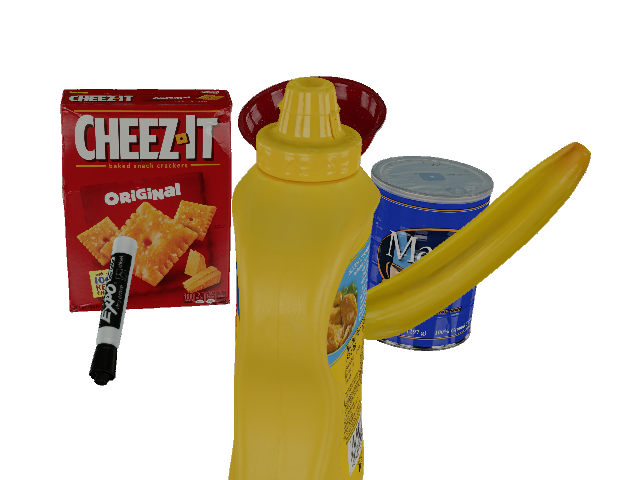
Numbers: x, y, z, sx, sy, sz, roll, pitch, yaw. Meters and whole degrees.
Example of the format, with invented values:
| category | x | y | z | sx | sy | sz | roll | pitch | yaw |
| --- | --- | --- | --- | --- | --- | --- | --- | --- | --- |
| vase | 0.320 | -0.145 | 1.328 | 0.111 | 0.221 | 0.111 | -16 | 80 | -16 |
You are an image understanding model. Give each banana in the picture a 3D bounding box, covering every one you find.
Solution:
| category | x | y | z | sx | sy | sz | roll | pitch | yaw |
| --- | --- | --- | --- | --- | --- | --- | --- | --- | --- |
| banana | 0.091 | 0.010 | 0.679 | 0.197 | 0.037 | 0.069 | -35 | -15 | -6 |

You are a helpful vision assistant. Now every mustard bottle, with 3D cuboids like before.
| category | x | y | z | sx | sy | sz | roll | pitch | yaw |
| --- | --- | --- | --- | --- | --- | --- | --- | --- | --- |
| mustard bottle | -0.007 | 0.028 | 0.441 | 0.058 | 0.192 | 0.096 | 8 | 25 | 11 |

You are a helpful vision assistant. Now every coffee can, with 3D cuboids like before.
| category | x | y | z | sx | sy | sz | roll | pitch | yaw |
| --- | --- | --- | --- | --- | --- | --- | --- | --- | --- |
| coffee can | 0.088 | 0.009 | 0.917 | 0.103 | 0.140 | 0.103 | 4 | 22 | -2 |

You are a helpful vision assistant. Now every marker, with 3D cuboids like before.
| category | x | y | z | sx | sy | sz | roll | pitch | yaw |
| --- | --- | --- | --- | --- | --- | --- | --- | --- | --- |
| marker | -0.154 | 0.052 | 0.795 | 0.020 | 0.121 | 0.020 | 2 | -34 | 1 |

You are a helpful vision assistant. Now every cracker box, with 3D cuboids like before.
| category | x | y | z | sx | sy | sz | roll | pitch | yaw |
| --- | --- | --- | --- | --- | --- | --- | --- | --- | --- |
| cracker box | -0.171 | -0.039 | 1.060 | 0.164 | 0.214 | 0.072 | -1 | 21 | -10 |

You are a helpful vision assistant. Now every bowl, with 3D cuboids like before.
| category | x | y | z | sx | sy | sz | roll | pitch | yaw |
| --- | --- | --- | --- | --- | --- | --- | --- | --- | --- |
| bowl | -0.008 | -0.116 | 1.169 | 0.162 | 0.055 | 0.162 | -4 | 39 | 3 |
